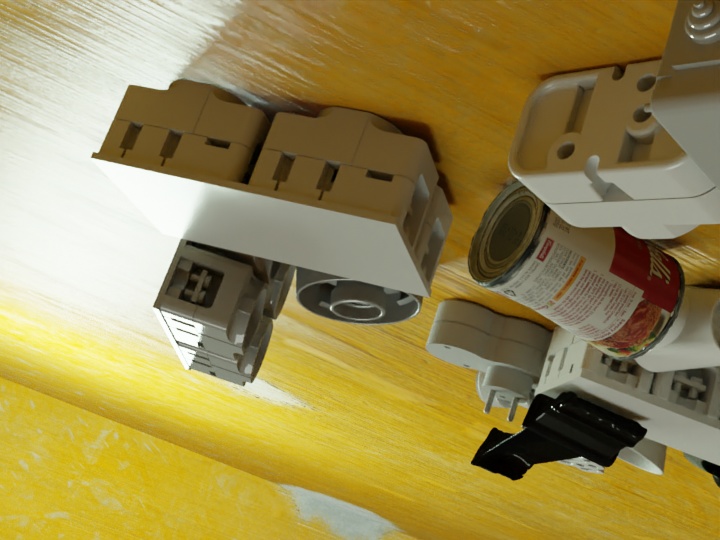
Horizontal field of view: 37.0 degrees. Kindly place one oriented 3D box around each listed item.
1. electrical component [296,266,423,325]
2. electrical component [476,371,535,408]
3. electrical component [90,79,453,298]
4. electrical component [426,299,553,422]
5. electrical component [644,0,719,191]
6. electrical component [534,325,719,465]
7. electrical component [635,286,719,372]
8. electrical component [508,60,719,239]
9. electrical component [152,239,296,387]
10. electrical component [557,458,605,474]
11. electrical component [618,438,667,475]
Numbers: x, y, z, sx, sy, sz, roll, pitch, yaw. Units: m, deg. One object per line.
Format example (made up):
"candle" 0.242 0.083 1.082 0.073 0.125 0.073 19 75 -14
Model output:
"electrical component" 0.000 0.000 0.773 0.099 0.064 0.099 5 158 2
"electrical component" 0.132 0.096 0.913 0.045 0.045 0.055 32 159 -35
"electrical component" -0.046 -0.050 0.636 0.186 0.060 0.105 13 162 19
"electrical component" 0.117 0.079 0.831 0.138 0.073 0.052 18 162 4
"electrical component" 0.148 -0.067 0.377 0.061 0.061 0.096 1 155 46
"electrical component" 0.212 0.078 0.746 0.150 0.061 0.089 21 163 -5
"electrical component" 0.191 0.031 0.656 0.079 0.044 0.077 26 162 -18
"electrical component" 0.122 -0.051 0.467 0.095 0.053 0.059 0 155 46
"electrical component" -0.095 0.015 0.809 0.060 0.105 0.186 18 163 4
"electrical component" 0.195 0.142 0.965 0.078 0.057 0.058 31 159 -33
"electrical component" 0.207 0.124 0.885 0.099 0.064 0.099 18 162 6
